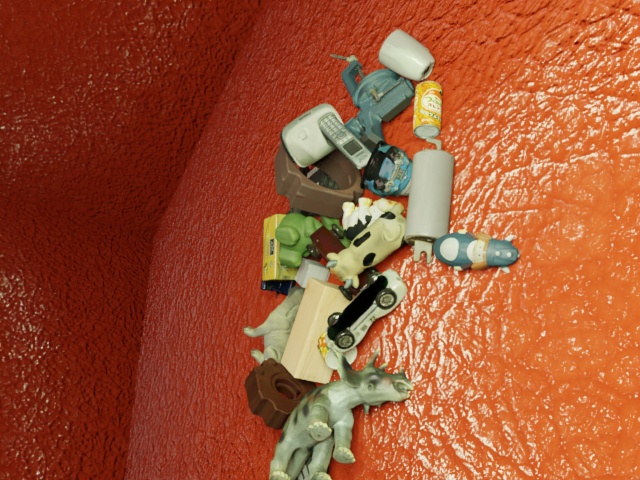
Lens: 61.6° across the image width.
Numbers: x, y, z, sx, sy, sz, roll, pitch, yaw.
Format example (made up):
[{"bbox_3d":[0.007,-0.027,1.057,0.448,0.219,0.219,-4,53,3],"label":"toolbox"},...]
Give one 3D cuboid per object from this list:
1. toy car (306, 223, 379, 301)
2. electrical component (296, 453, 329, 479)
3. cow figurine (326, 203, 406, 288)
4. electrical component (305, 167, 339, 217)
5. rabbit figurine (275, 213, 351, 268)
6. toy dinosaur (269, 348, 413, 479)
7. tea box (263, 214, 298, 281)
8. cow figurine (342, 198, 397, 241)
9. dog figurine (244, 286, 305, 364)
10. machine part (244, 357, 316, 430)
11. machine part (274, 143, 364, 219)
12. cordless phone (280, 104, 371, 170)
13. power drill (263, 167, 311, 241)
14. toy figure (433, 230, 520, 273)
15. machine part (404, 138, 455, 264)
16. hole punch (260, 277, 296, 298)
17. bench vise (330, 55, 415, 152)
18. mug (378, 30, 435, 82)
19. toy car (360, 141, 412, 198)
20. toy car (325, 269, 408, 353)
[{"bbox_3d":[0.048,0.046,1.157,0.089,0.053,0.202,-43,53,2],"label":"toy car"},{"bbox_3d":[-0.017,0.472,1.099,0.074,0.047,0.119,-60,30,22],"label":"electrical component"},{"bbox_3d":[0.094,0.020,1.039,0.195,0.085,0.127,-40,-3,33],"label":"cow figurine"},{"bbox_3d":[0.001,-0.133,1.435,0.115,0.058,0.134,-31,48,57],"label":"electrical component"},{"bbox_3d":[-0.003,-0.004,1.286,0.159,0.170,0.121,-59,-27,-53],"label":"rabbit figurine"},{"bbox_3d":[-0.001,0.347,1.025,0.404,0.131,0.192,-49,13,35],"label":"toy dinosaur"},{"bbox_3d":[-0.104,0.023,1.410,0.098,0.068,0.169,161,111,-64],"label":"tea box"},{"bbox_3d":[0.105,-0.040,1.154,0.167,0.068,0.098,172,107,-66],"label":"cow figurine"},{"bbox_3d":[-0.073,0.226,1.328,0.190,0.121,0.172,-40,72,23],"label":"dog figurine"},{"bbox_3d":[-0.078,0.337,1.172,0.056,0.179,0.179,-59,28,20],"label":"machine part"},{"bbox_3d":[-0.005,-0.155,1.292,0.087,0.201,0.201,-55,31,41],"label":"machine part"},{"bbox_3d":[0.016,-0.198,1.177,0.184,0.146,0.088,47,162,23],"label":"cordless phone"},{"bbox_3d":[-0.084,-0.076,1.558,0.207,0.086,0.232,-36,45,40],"label":"power drill"},{"bbox_3d":[0.245,0.020,0.853,0.155,0.058,0.064,4,116,62],"label":"toy figure"},{"bbox_3d":[0.200,-0.074,0.975,0.079,0.079,0.243,-22,54,58],"label":"machine part"},{"bbox_3d":[-0.124,0.094,1.510,0.116,0.092,0.142,-174,97,-68],"label":"hole punch"},{"bbox_3d":[0.103,-0.328,1.255,0.223,0.129,0.241,-43,57,34],"label":"bench vise"},{"bbox_3d":[0.199,-0.394,1.167,0.107,0.109,0.080,44,137,19],"label":"mug"},{"bbox_3d":[0.152,-0.133,1.076,0.162,0.103,0.109,-140,71,-74],"label":"toy car"},{"bbox_3d":[0.085,0.140,1.051,0.201,0.056,0.074,-47,31,12],"label":"toy car"}]
